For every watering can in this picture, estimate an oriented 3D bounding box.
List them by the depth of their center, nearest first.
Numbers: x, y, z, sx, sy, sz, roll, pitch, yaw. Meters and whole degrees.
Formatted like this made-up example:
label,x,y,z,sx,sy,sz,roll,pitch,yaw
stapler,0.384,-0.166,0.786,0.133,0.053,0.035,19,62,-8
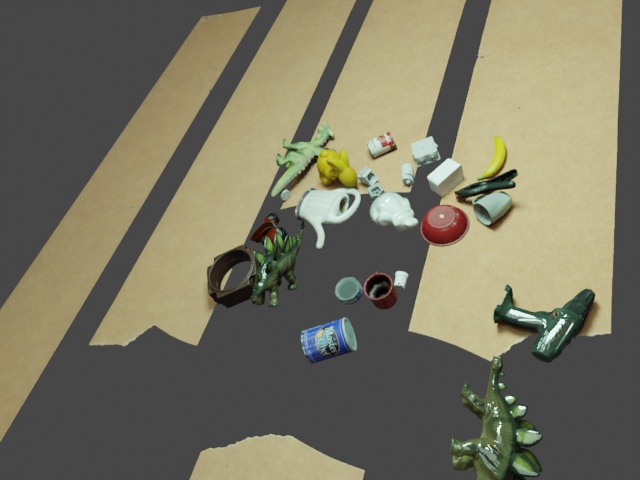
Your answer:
label,x,y,z,sx,sy,sz,roll,pitch,yaw
watering can,0.006,-0.093,1.853,0.225,0.102,0.355,9,41,31

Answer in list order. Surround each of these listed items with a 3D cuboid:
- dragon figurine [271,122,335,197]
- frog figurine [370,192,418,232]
label,x,y,z,sx,sy,sz,roll,pitch,yaw
dragon figurine,-0.039,-0.325,2.093,0.242,0.119,0.420,1,55,18
frog figurine,0.250,-0.089,1.737,0.138,0.120,0.162,-24,32,-17
